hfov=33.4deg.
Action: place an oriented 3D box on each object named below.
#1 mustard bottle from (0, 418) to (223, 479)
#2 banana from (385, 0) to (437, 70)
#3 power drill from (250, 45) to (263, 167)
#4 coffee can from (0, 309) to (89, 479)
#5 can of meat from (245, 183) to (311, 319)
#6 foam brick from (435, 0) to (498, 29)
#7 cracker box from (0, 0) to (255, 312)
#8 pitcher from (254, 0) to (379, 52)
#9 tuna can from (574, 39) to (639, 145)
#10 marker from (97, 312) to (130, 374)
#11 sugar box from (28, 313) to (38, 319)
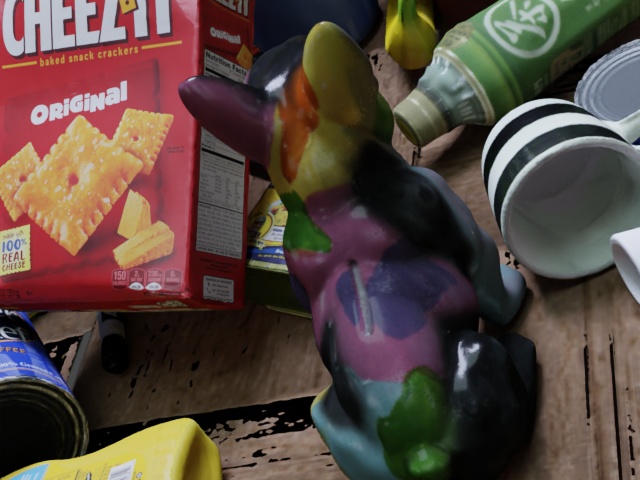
[{"bbox_3d":[-0.149,0.166,0.593,0.192,0.058,0.096,-19,41,18],"label":"mustard bottle"},{"bbox_3d":[0.070,-0.169,0.796,0.037,0.070,0.197,9,24,-1],"label":"banana"},{"bbox_3d":[-0.051,-0.136,0.751,0.057,0.187,0.185,-36,33,-29],"label":"power drill"},{"bbox_3d":[-0.218,0.097,0.681,0.102,0.102,0.140,-39,38,-8],"label":"coffee can"},{"bbox_3d":[-0.004,0.001,0.673,0.102,0.057,0.083,8,55,41],"label":"can of meat"},{"bbox_3d":[0.129,-0.179,0.777,0.051,0.053,0.078,-47,41,-17],"label":"foam brick"},{"bbox_3d":[-0.129,-0.063,0.662,0.164,0.072,0.214,-2,83,26],"label":"cracker box"},{"bbox_3d":[-0.049,-0.259,0.835,0.145,0.242,0.149,9,54,41],"label":"pitcher"},{"bbox_3d":[0.199,-0.083,0.638,0.086,0.033,0.086,-19,40,17],"label":"tuna can"},{"bbox_3d":[-0.148,0.051,0.750,0.020,0.020,0.121,-29,38,5],"label":"marker"},{"bbox_3d":[-0.260,0.034,0.788,0.176,0.093,0.048,-35,36,-3],"label":"sugar box"}]
